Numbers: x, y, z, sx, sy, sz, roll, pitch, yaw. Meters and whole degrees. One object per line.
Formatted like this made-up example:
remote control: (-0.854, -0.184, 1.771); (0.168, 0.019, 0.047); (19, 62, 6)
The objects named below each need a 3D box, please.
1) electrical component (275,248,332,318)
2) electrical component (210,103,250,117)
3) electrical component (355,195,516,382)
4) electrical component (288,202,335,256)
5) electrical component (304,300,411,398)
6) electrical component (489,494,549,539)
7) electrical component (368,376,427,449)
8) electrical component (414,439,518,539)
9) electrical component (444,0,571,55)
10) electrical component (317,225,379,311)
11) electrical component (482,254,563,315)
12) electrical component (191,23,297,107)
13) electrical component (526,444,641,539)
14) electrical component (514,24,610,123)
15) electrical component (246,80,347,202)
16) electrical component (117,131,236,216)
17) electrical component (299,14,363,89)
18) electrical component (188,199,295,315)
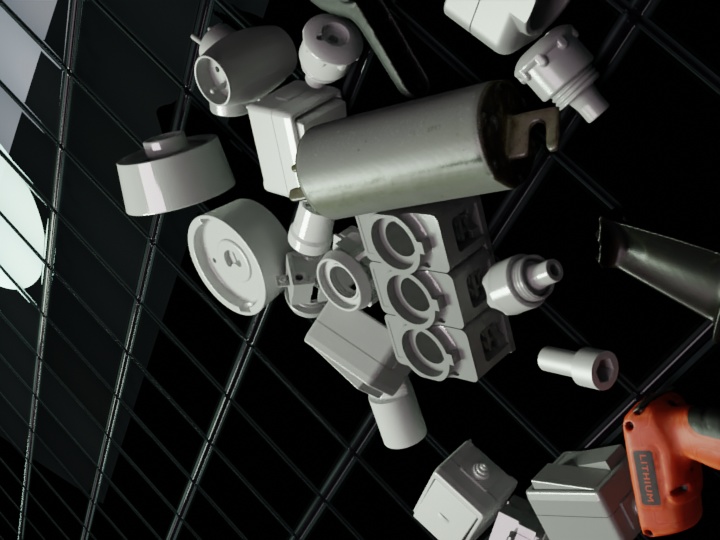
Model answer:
electrical component: (-0.045, 0.013, 0.999); (0.055, 0.066, 0.048); (100, 160, -54)
electrical component: (-0.114, -0.163, 0.950); (0.040, 0.040, 0.046); (23, 128, 37)
electrical component: (0.059, 0.009, 0.871); (0.089, 0.062, 0.150); (10, 125, 45)
electrical component: (-0.041, -0.042, 0.963); (0.040, 0.040, 0.046); (38, 135, 22)
electrical component: (-0.003, 0.067, 0.968); (0.096, 0.061, 0.062); (32, 178, 28)
electrical component: (0.150, 0.234, 0.953); (0.055, 0.066, 0.048); (23, 108, 20)
electrical component: (0.031, 0.122, 1.008); (0.043, 0.043, 0.081); (6, 122, 47)
electrical component: (0.096, 0.208, 0.989); (0.062, 0.061, 0.096); (41, 142, 19)
electrical component: (0.100, -0.187, 0.673); (0.059, 0.054, 0.095); (41, 142, 18)
electrical component: (0.000, 0.000, 0.934); (0.078, 0.057, 0.058); (34, 139, 27)
electrical component: (0.126, 0.008, 0.809); (0.062, 0.043, 0.043); (-26, 97, 53)
electrical component: (-0.107, -0.179, 0.895); (0.079, 0.077, 0.044); (38, 140, 23)
electrical component: (0.190, 0.178, 0.856); (0.096, 0.062, 0.061); (-15, 106, 53)
electrical component: (0.134, -0.123, 0.694); (0.062, 0.048, 0.048); (48, 144, -1)
electrical component: (-0.044, -0.102, 0.899); (0.061, 0.062, 0.096); (18, 131, 40)
electrical component: (-0.178, -0.098, 1.021); (0.108, 0.108, 0.060); (5, 116, 47)
electrical component: (-0.027, -0.167, 0.844); (0.048, 0.048, 0.062); (49, 151, 8)
electrical component: (-0.108, -0.018, 1.041); (0.108, 0.060, 0.108); (29, 137, 31)
